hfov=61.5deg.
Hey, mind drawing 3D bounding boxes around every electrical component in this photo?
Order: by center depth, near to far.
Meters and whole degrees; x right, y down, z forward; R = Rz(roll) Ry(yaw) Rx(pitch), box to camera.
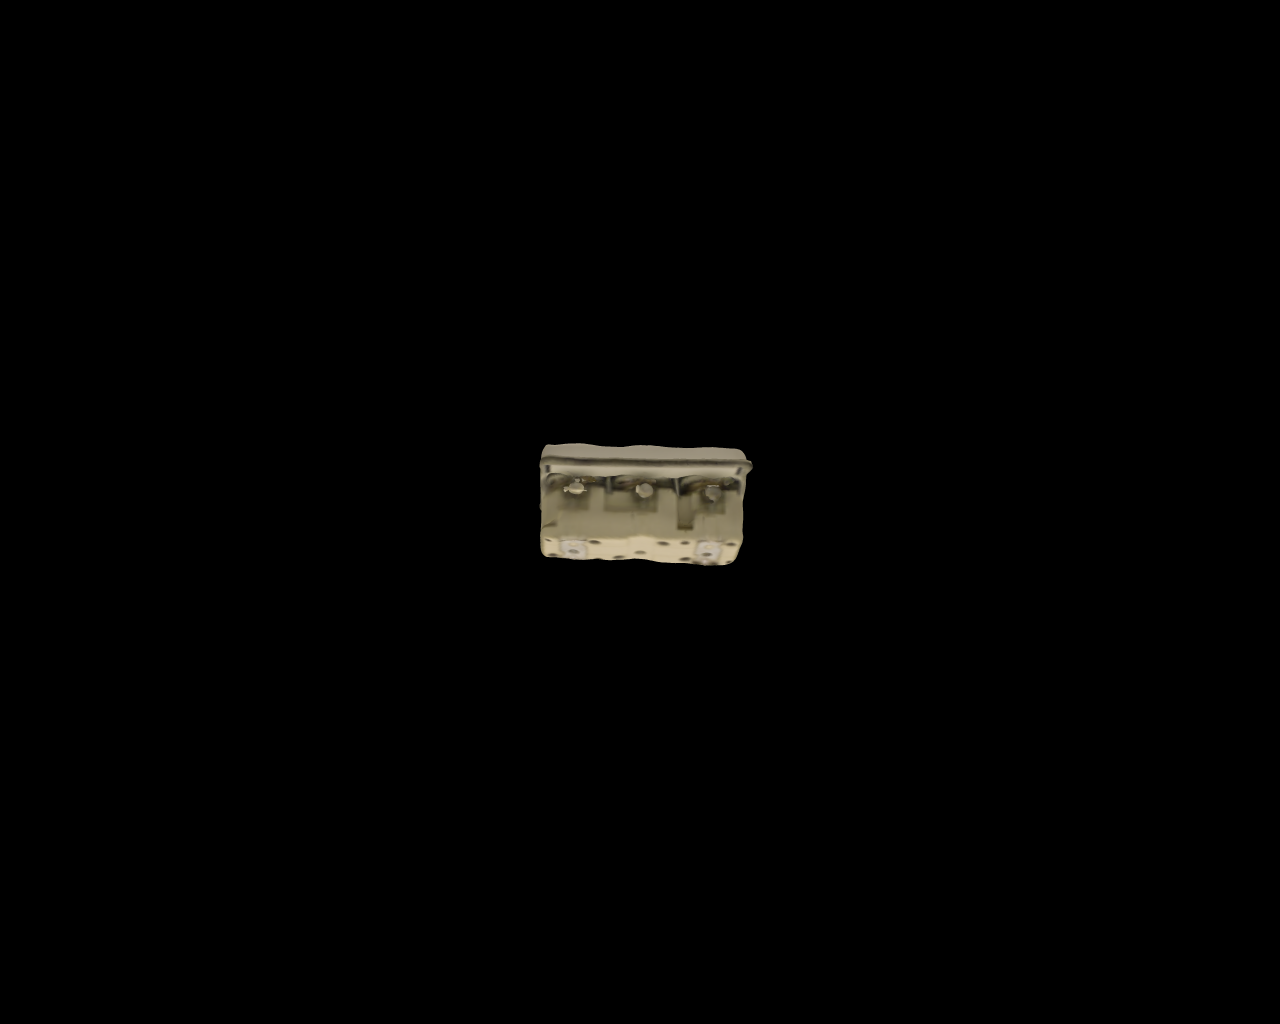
[{"bbox_3d":[0.001,-0.003,0.650,0.121,0.063,0.078,2,-24,-5],"label":"electrical component"}]
